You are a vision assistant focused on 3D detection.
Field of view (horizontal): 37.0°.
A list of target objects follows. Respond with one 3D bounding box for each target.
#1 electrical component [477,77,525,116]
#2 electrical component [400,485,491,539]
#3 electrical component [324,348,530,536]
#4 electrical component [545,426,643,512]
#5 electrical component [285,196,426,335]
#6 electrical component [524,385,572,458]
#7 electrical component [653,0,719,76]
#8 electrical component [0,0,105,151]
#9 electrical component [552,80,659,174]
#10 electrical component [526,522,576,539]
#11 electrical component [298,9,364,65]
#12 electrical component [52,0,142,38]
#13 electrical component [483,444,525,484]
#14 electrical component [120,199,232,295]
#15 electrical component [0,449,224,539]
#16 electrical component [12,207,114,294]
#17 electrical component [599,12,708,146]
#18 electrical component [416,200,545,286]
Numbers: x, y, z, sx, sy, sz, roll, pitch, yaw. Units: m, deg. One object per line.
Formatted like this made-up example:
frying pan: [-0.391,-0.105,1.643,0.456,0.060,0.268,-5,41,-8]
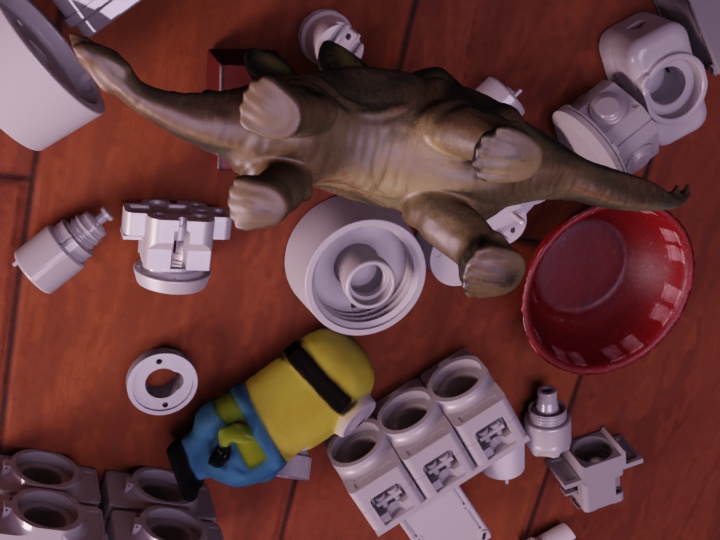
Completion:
electrical component: [0.092,-0.115,0.838,0.078,0.040,0.040,-44,119,4]
electrical component: [0.063,0.209,0.966,0.062,0.061,0.096,-34,112,-2]
electrical component: [0.052,0.140,0.911,0.150,0.089,0.061,-32,119,-3]
electrical component: [0.222,0.191,1.019,0.081,0.042,0.063,-17,121,-10]
electrical component: [0.000,0.000,0.847,0.108,0.060,0.108,-7,115,-15]
electrical component: [0.170,0.135,0.975,0.043,0.043,0.062,-11,115,-13]
electrical component: [0.272,-0.212,0.842,0.061,0.061,0.096,-35,119,-1]
electrical component: [-0.223,-0.127,0.692,0.060,0.108,0.108,-36,119,6]
electrical component: [0.195,-0.106,0.855,0.051,0.080,0.080,-39,119,-5]
electrical component: [0.186,0.272,1.045,0.046,0.040,0.040,-27,119,-12]
electrical component: [-0.020,-0.164,0.775,0.040,0.046,0.040,-7,115,-15]
electrical component: [-0.153,-0.207,0.693,0.113,0.078,0.057,-36,116,0]
electrical component: [0.128,0.152,0.971,0.040,0.040,0.078,-11,116,-14]
electrical component: [-0.137,-0.017,0.796,0.078,0.058,0.057,2,109,-19]
electrical component: [-0.205,0.203,0.844,0.186,0.105,0.060,14,108,-23]
electrical component: [-0.213,-0.017,0.780,0.078,0.040,0.040,-38,119,1]
electrical component: [0.237,-0.151,0.859,0.054,0.059,0.095,-28,119,-5]
electrical component: [0.108,-0.044,0.856,0.052,0.073,0.138,38,98,-28]
